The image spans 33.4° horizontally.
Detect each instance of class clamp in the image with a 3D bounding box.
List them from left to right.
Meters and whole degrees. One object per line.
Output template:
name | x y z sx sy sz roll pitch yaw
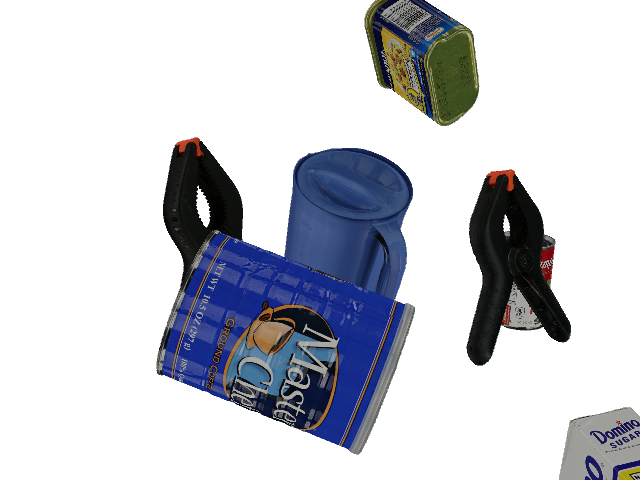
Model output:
clamp | -0.097 0.005 1.030 0.036 0.210 0.164 -8 1 38
clamp | 0.163 0.027 0.947 0.120 0.171 0.039 -21 8 -40

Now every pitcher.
pitcher | 0.023 0.029 1.225 0.145 0.243 0.149 15 39 5

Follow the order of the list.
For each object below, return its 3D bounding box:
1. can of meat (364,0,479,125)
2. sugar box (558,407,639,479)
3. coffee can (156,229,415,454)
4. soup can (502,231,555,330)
can of meat | 0.092 -0.161 0.940 0.057 0.102 0.084 -35 51 -14
sugar box | 0.173 0.167 0.502 0.048 0.093 0.176 -9 28 -21
coffee can | -0.022 0.065 0.694 0.140 0.103 0.103 21 1 4
soup can | 0.235 0.046 1.249 0.068 0.102 0.068 2 17 -1
